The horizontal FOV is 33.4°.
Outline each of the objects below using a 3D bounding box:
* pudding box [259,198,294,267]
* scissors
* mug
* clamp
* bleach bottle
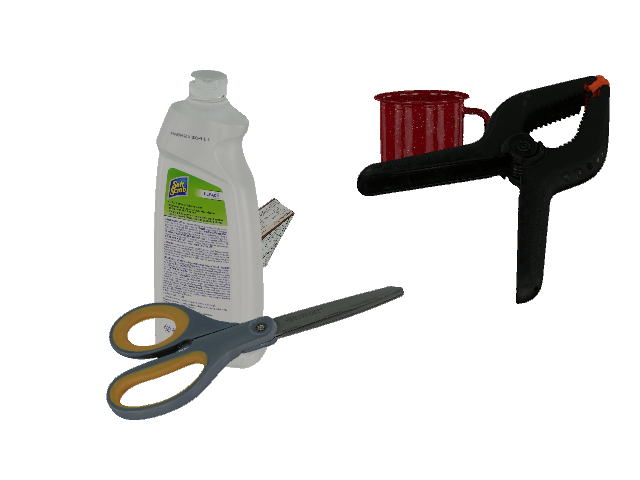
[{"bbox_3d":[-0.085,0.007,1.310,0.039,0.090,0.113,33,31,8],"label":"pudding box"},{"bbox_3d":[-0.054,0.052,0.709,0.201,0.016,0.096,-28,48,-14],"label":"scissors"},{"bbox_3d":[0.112,-0.103,1.054,0.117,0.081,0.093,1,15,10],"label":"mug"},{"bbox_3d":[0.156,-0.051,0.801,0.209,0.165,0.036,-34,-32,-19],"label":"clamp"},{"bbox_3d":[-0.091,-0.018,0.911,0.102,0.251,0.068,8,23,9],"label":"bleach bottle"}]
